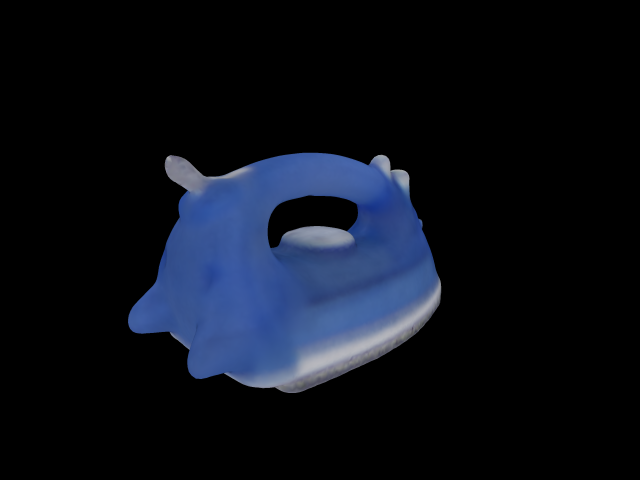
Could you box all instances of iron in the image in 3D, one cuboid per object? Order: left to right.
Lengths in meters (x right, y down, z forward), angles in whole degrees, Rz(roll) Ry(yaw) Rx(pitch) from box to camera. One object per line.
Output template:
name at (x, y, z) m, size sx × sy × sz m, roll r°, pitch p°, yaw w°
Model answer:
iron at (0.004, 0.001, 0.400) m, size 0.259 × 0.141 × 0.118 m, roll -14°, pitch 21°, yaw -40°
